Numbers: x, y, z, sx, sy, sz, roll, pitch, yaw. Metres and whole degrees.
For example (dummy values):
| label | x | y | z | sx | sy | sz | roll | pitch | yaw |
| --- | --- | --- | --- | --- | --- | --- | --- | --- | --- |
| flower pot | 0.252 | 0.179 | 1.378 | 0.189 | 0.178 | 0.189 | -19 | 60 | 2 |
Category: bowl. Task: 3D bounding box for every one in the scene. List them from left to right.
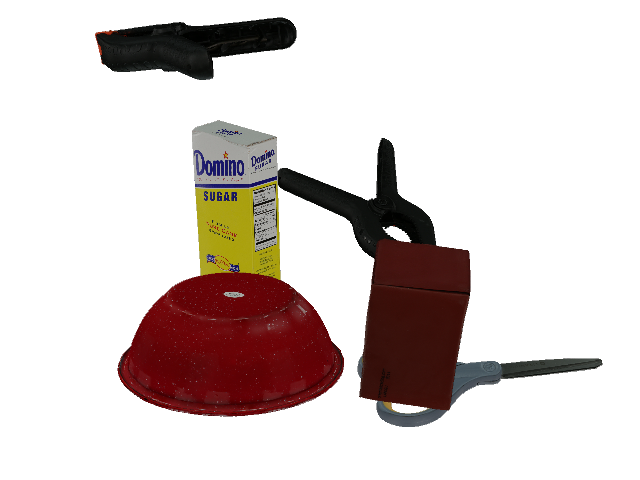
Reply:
| label | x | y | z | sx | sy | sz | roll | pitch | yaw |
| --- | --- | --- | --- | --- | --- | --- | --- | --- | --- |
| bowl | -0.063 | 0.063 | 0.755 | 0.162 | 0.055 | 0.162 | 1 | 19 | 0 |

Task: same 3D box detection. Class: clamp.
| label | x | y | z | sx | sy | sz | roll | pitch | yaw |
| --- | --- | --- | --- | --- | --- | --- | --- | --- | --- |
| clamp | -0.107 | -0.158 | 0.859 | 0.172 | 0.039 | 0.120 | 15 | 25 | 41 |
| clamp | 0.056 | -0.032 | 1.222 | 0.164 | 0.210 | 0.036 | -14 | -38 | -25 |

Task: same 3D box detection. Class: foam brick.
| label | x | y | z | sx | sy | sz | roll | pitch | yaw |
| --- | --- | --- | --- | --- | --- | --- | --- | --- | --- |
| foam brick | 0.052 | 0.046 | 0.589 | 0.053 | 0.078 | 0.051 | 8 | 30 | 4 |

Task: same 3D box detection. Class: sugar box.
| label | x | y | z | sx | sy | sz | roll | pitch | yaw |
| --- | --- | --- | --- | --- | --- | --- | --- | --- | --- |
| sugar box | -0.086 | -0.027 | 1.093 | 0.048 | 0.176 | 0.093 | -23 | 30 | -39 |

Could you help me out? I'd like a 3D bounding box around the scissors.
| label | x | y | z | sx | sy | sz | roll | pitch | yaw |
| --- | --- | --- | --- | --- | --- | --- | --- | --- | --- |
| scissors | 0.129 | 0.119 | 0.862 | 0.202 | 0.016 | 0.096 | 4 | 34 | 7 |
